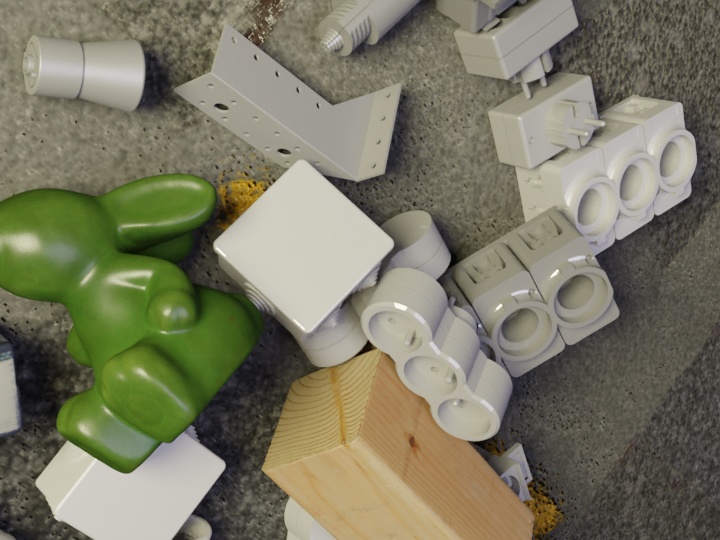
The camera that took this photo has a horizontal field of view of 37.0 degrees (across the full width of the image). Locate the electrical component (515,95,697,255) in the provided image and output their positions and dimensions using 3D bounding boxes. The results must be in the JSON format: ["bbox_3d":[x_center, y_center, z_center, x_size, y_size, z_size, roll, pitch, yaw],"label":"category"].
[{"bbox_3d":[0.214,-0.078,0.919,0.150,0.062,0.089,-29,120,-26],"label":"electrical component"}]

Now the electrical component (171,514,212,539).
[{"bbox_3d":[-0.132,0.212,0.767,0.044,0.044,0.065,-3,110,-36],"label":"electrical component"}]

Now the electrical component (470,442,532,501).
[{"bbox_3d":[0.104,0.181,0.917,0.081,0.064,0.042,-34,123,-23],"label":"electrical component"}]

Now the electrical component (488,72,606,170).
[{"bbox_3d":[0.161,-0.117,0.859,0.083,0.076,0.047,-31,120,-25],"label":"electrical component"}]

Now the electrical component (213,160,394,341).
[{"bbox_3d":[-0.040,-0.011,0.736,0.100,0.048,0.099,42,74,5],"label":"electrical component"}]

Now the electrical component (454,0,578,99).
[{"bbox_3d":[0.127,-0.170,0.835,0.083,0.047,0.075,-38,124,-21],"label":"electrical component"}]

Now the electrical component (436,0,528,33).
[{"bbox_3d":[0.110,-0.233,0.788,0.121,0.079,0.063,-40,153,-20],"label":"electrical component"}]

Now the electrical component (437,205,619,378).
[{"bbox_3d":[0.118,0.032,0.848,0.150,0.061,0.089,-31,123,1],"label":"electrical component"}]

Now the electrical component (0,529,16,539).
[{"bbox_3d":[-0.247,0.167,0.664,0.045,0.045,0.055,-44,125,-17],"label":"electrical component"}]

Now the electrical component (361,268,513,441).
[{"bbox_3d":[0.061,0.051,0.774,0.138,0.052,0.073,52,42,-22],"label":"electrical component"}]

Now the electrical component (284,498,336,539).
[{"bbox_3d":[-0.025,0.238,0.832,0.052,0.074,0.138,2,103,-37],"label":"electrical component"}]

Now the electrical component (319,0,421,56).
[{"bbox_3d":[0.003,-0.179,0.743,0.081,0.043,0.043,-46,126,-16],"label":"electrical component"}]

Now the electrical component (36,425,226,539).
[{"bbox_3d":[-0.154,0.137,0.721,0.099,0.048,0.099,-53,127,-11],"label":"electrical component"}]

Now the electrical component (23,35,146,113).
[{"bbox_3d":[-0.166,-0.118,0.639,0.065,0.044,0.044,1,104,-32],"label":"electrical component"}]

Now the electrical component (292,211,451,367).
[{"bbox_3d":[0.000,0.000,0.790,0.138,0.052,0.073,-42,122,-19],"label":"electrical component"}]
